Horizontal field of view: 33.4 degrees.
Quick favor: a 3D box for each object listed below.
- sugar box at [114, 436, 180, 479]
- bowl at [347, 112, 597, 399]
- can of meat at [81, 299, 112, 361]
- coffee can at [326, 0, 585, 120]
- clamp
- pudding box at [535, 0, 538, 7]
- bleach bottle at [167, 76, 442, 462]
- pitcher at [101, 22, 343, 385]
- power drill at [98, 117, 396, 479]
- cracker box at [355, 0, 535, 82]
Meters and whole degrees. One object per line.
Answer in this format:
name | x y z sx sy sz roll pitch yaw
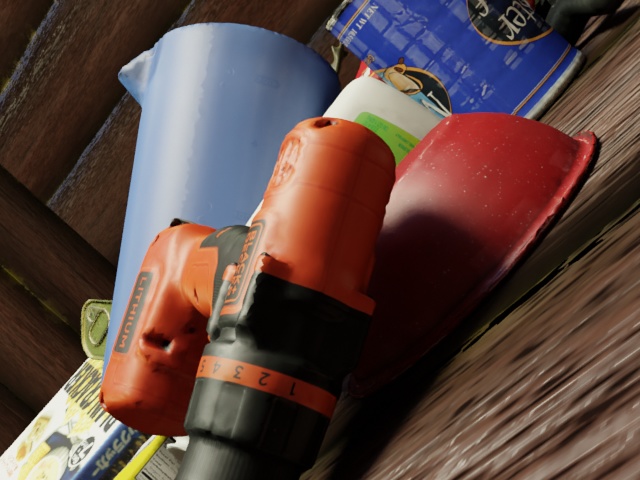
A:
sugar box | -0.121 0.173 0.690 0.093 0.048 0.176 -46 5 28
bowl | 0.049 -0.006 0.487 0.162 0.055 0.162 -48 2 2
can of meat | -0.164 0.083 1.013 0.083 0.057 0.102 -2 0 -44
coffee can | 0.089 -0.131 0.710 0.103 0.140 0.103 -48 3 3
clamp | 0.181 -0.171 0.751 0.172 0.039 0.120 107 -177 -61
pudding box | 0.181 -0.186 0.951 0.090 0.039 0.113 -32 6 18
bleach bottle | -0.003 0.025 0.611 0.250 0.102 0.068 -59 5 -28
pitcher | -0.056 -0.005 0.694 0.149 0.144 0.243 -6 66 34
power drill | -0.041 0.050 0.454 0.188 0.057 0.184 -15 53 64
cracker box | 0.104 -0.190 0.892 0.164 0.072 0.213 -46 16 37
